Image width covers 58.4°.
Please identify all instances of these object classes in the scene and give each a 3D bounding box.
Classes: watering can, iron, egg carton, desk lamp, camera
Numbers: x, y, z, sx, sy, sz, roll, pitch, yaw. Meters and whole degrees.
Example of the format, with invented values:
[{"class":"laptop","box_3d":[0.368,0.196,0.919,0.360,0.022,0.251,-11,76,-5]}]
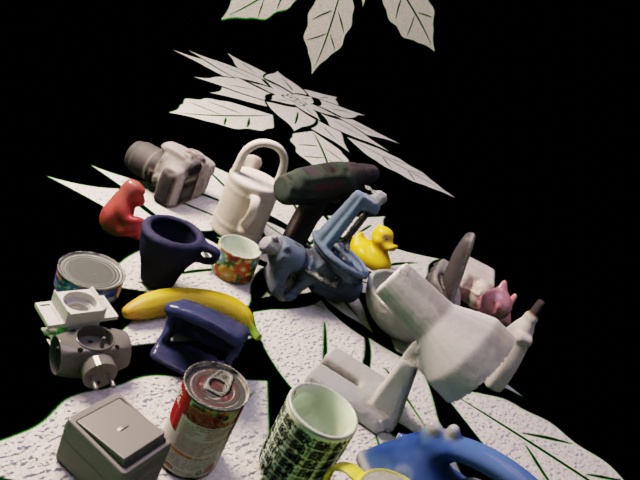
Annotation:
[{"class":"watering can","box_3d":[-0.127,-0.101,1.057,0.101,0.194,0.172,5,31,-39]},{"class":"iron","box_3d":[0.167,0.279,0.625,0.257,0.141,0.119,35,25,22]},{"class":"egg carton","box_3d":[0.333,0.089,1.272,0.107,0.069,0.150,28,24,6]},{"class":"desk lamp","box_3d":[0.117,0.150,0.753,0.203,0.213,0.118,31,24,13]},{"class":"camera","box_3d":[-0.292,-0.147,1.106,0.136,0.101,0.143,29,24,9]}]

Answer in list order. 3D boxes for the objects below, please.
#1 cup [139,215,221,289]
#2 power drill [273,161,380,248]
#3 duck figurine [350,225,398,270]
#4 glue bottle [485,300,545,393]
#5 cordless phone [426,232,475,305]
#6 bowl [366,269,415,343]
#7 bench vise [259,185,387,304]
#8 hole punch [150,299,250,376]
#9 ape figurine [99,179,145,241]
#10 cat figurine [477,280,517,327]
[{"class":"cup","box_3d":[-0.210,0.028,0.831,0.118,0.095,0.091,22,24,-8]},{"class":"power drill","box_3d":[-0.004,-0.055,1.065,0.230,0.208,0.075,-3,36,-47]},{"class":"duck figurine","box_3d":[0.119,0.007,1.210,0.104,0.086,0.078,38,27,27]},{"class":"glue bottle","box_3d":[0.329,0.172,0.968,0.037,0.173,0.078,22,24,-7]},{"class":"cordless phone","box_3d":[0.266,0.061,1.120,0.094,0.185,0.148,28,24,8]},{"class":"bowl","box_3d":[0.145,0.127,1.001,0.167,0.074,0.167,21,24,-10]},{"class":"bench vise","box_3d":[0.016,0.010,0.935,0.208,0.219,0.121,-1,34,-45]},{"class":"hole punch","box_3d":[-0.146,0.113,0.723,0.108,0.091,0.101,25,23,0]},{"class":"ape figurine","box_3d":[-0.304,-0.053,0.910,0.076,0.092,0.077,14,26,-25]},{"class":"cat figurine","box_3d":[0.353,0.134,1.139,0.128,0.117,0.067,-2,35,-46]}]
